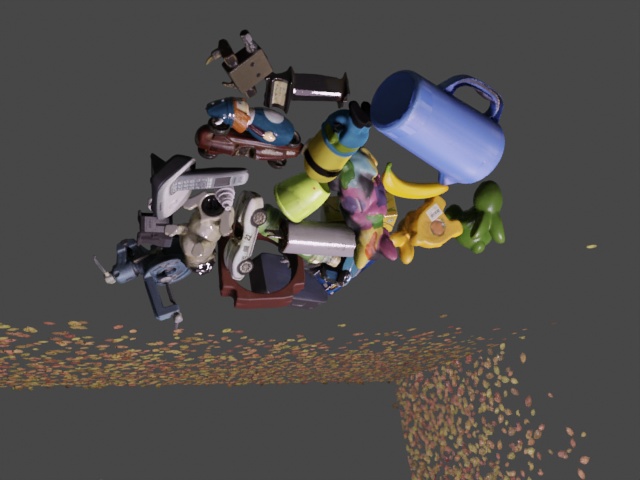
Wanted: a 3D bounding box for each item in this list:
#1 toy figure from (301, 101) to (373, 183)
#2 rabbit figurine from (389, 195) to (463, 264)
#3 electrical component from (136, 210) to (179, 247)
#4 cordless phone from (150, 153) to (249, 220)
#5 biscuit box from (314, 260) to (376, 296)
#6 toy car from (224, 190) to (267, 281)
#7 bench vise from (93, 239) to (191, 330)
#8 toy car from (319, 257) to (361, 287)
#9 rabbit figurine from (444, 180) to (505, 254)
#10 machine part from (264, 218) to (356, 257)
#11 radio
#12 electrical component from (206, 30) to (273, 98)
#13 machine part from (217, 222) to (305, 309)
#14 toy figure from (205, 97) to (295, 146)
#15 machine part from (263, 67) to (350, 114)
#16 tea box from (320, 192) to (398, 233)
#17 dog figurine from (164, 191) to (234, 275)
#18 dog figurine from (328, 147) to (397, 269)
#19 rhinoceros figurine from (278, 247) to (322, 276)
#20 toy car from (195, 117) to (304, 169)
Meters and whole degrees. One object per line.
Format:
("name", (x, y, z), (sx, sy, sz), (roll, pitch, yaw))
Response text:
("toy figure", (0.029, -0.174, 0.973), (0.082, 0.089, 0.180), (16, 149, -29))
("rabbit figurine", (0.243, -0.018, 1.321), (0.122, 0.162, 0.173), (45, 170, -13))
("electrical component", (-0.349, -0.023, 1.203), (0.119, 0.075, 0.047), (5, 156, -19))
("cordless phone", (-0.237, -0.106, 1.051), (0.184, 0.089, 0.146), (-4, 155, -18))
("biscuit box", (0.084, 0.062, 1.443), (0.203, 0.059, 0.062), (-38, 155, -1))
("toy car", (-0.168, -0.008, 1.177), (0.056, 0.074, 0.201), (7, 109, -33))
("bench vise", (-0.393, 0.095, 1.274), (0.224, 0.241, 0.128), (-18, 155, -18))
("toy car", (0.073, 0.040, 1.361), (0.109, 0.161, 0.103), (14, 177, 39))
("rabbit figurine", (0.381, -0.059, 1.292), (0.121, 0.159, 0.170), (5, 139, -5))
("machine part", (-0.002, -0.004, 1.187), (0.243, 0.079, 0.079), (6, 152, -20))
("radio", (-0.087, 0.120, 1.526), (0.229, 0.131, 0.073), (12, 147, -37))
("electrical component", (-0.119, -0.260, 0.801), (0.078, 0.045, 0.102), (-42, 152, 4))
("machine part", (-0.144, 0.061, 1.295), (0.201, 0.201, 0.087), (-2, 157, -14))
("toy figure", (-0.116, -0.203, 0.900), (0.154, 0.064, 0.057), (16, 103, -37))
("machine part", (-0.022, -0.242, 0.874), (0.139, 0.039, 0.084), (-2, 147, -8))
("tea box", (0.089, -0.058, 1.269), (0.170, 0.068, 0.098), (-5, 156, -7))
("dog figurine", (-0.249, -0.016, 1.198), (0.172, 0.121, 0.190), (-40, 169, -13))
("dog figurine", (0.090, -0.056, 1.097), (0.109, 0.219, 0.191), (-16, 155, 9))
("rhinoceros figurine", (-0.044, 0.044, 1.457), (0.112, 0.073, 0.190), (-7, 159, 23))
("toy car", (-0.126, -0.171, 0.980), (0.202, 0.053, 0.089), (7, 148, -27))
